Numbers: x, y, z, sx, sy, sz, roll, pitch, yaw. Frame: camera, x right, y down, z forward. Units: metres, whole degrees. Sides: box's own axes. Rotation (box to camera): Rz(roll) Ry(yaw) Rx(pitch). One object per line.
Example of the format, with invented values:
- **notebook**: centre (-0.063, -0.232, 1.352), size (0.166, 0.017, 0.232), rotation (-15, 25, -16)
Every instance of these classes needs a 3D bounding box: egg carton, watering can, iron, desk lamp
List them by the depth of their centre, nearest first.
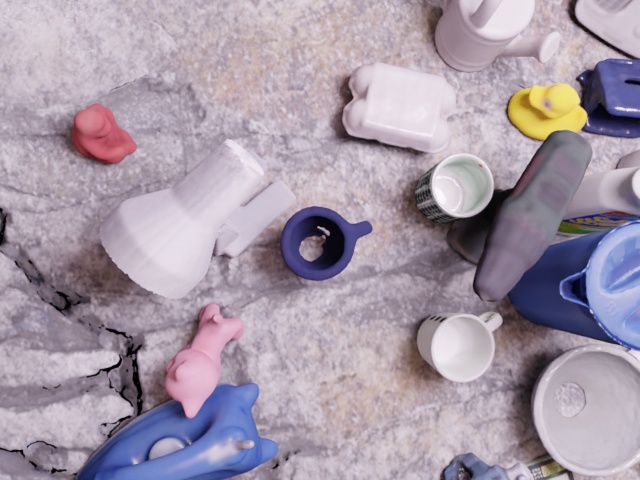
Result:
- **desk lamp**: centre (-0.133, -0.034, 0.672), size (0.203, 0.213, 0.118), rotation (-44, 89, -6)
- **iron**: centre (-0.185, 0.263, 0.681), size (0.258, 0.141, 0.119), rotation (-19, 87, -5)
- **watering can**: centre (0.226, -0.294, 0.728), size (0.173, 0.194, 0.101), rotation (20, 84, -2)
- **egg carton**: centre (0.108, -0.178, 0.773), size (0.150, 0.069, 0.107), rotation (11, 85, -3)

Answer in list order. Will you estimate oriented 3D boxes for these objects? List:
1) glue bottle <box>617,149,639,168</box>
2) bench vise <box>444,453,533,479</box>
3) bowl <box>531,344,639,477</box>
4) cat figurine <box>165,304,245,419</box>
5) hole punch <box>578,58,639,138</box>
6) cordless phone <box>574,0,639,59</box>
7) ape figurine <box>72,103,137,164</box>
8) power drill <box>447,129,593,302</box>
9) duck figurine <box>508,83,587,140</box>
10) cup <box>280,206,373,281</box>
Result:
- **glue bottle**: centre (0.466, -0.101, 0.741), size (0.078, 0.173, 0.037), rotation (19, 84, -2)
- **bench vise**: centre (0.161, 0.335, 0.662), size (0.121, 0.219, 0.207), rotation (35, 84, 0)
- **bowl**: centre (0.349, 0.218, 0.757), size (0.167, 0.074, 0.167), rotation (0, 86, -4)
- **cat figurine**: centre (-0.147, 0.146, 0.705), size (0.067, 0.117, 0.128), rotation (25, 84, -1)
- **hole punch**: centre (0.424, -0.202, 0.787), size (0.108, 0.091, 0.101), rotation (5, 85, -4)
- **cordless phone**: centre (0.442, -0.332, 0.751), size (0.147, 0.185, 0.094), rotation (30, 84, -1)
- **ape figurine**: centre (-0.283, -0.139, 0.730), size (0.076, 0.092, 0.078), rotation (-4, 86, -4)
- **power drill**: centre (0.231, -0.022, 0.700), size (0.075, 0.208, 0.230), rotation (34, 84, 0)
- **duck figurine**: centre (0.320, -0.182, 0.781), size (0.104, 0.086, 0.077), rotation (18, 84, -2)
- **cup**: centre (0.007, 0.003, 0.739), size (0.118, 0.095, 0.092), rotation (-19, 87, -5)
